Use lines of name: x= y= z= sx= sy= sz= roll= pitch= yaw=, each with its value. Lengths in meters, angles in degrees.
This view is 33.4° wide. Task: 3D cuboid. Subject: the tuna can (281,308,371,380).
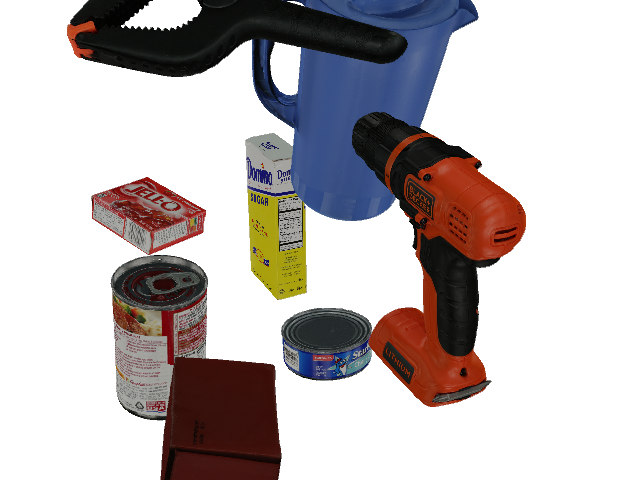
tuna can: x=0.006 y=0.098 z=1.013 sx=0.086 sy=0.034 sz=0.086 roll=-2 pitch=24 yaw=1

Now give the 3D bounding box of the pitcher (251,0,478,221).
pitcher: x=0.028 y=-0.137 z=0.967 sx=0.149 sy=0.243 sz=0.144 roll=39 pitch=51 yaw=25

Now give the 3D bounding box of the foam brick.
foam brick: x=-0.049 y=0.099 z=0.515 sx=0.053 sy=0.051 sz=0.078 roll=7 pitch=26 yaw=-8

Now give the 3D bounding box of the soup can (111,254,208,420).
soup can: x=-0.116 y=0.071 z=0.777 sx=0.068 sy=0.102 sz=0.068 roll=3 pitch=31 yaw=-2

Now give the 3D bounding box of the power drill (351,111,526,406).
power drill: x=0.075 y=0.013 z=0.788 sx=0.057 sy=0.188 sz=0.185 roll=-14 pitch=34 yaw=-22

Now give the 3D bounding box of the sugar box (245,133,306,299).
sugar box: x=-0.053 y=-0.029 z=1.260 sx=0.048 sy=0.176 sz=0.093 roll=-14 pitch=26 yaw=-21

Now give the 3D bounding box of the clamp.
clamp: x=-0.057 y=-0.153 z=0.691 sx=0.210 sy=0.164 sz=0.036 roll=-26 pitch=-17 yaw=-9

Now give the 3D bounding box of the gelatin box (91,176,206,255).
gelatin box: x=-0.169 y=-0.026 z=1.048 sx=0.089 sy=0.030 sz=0.073 roll=30 pitch=35 yaw=31
